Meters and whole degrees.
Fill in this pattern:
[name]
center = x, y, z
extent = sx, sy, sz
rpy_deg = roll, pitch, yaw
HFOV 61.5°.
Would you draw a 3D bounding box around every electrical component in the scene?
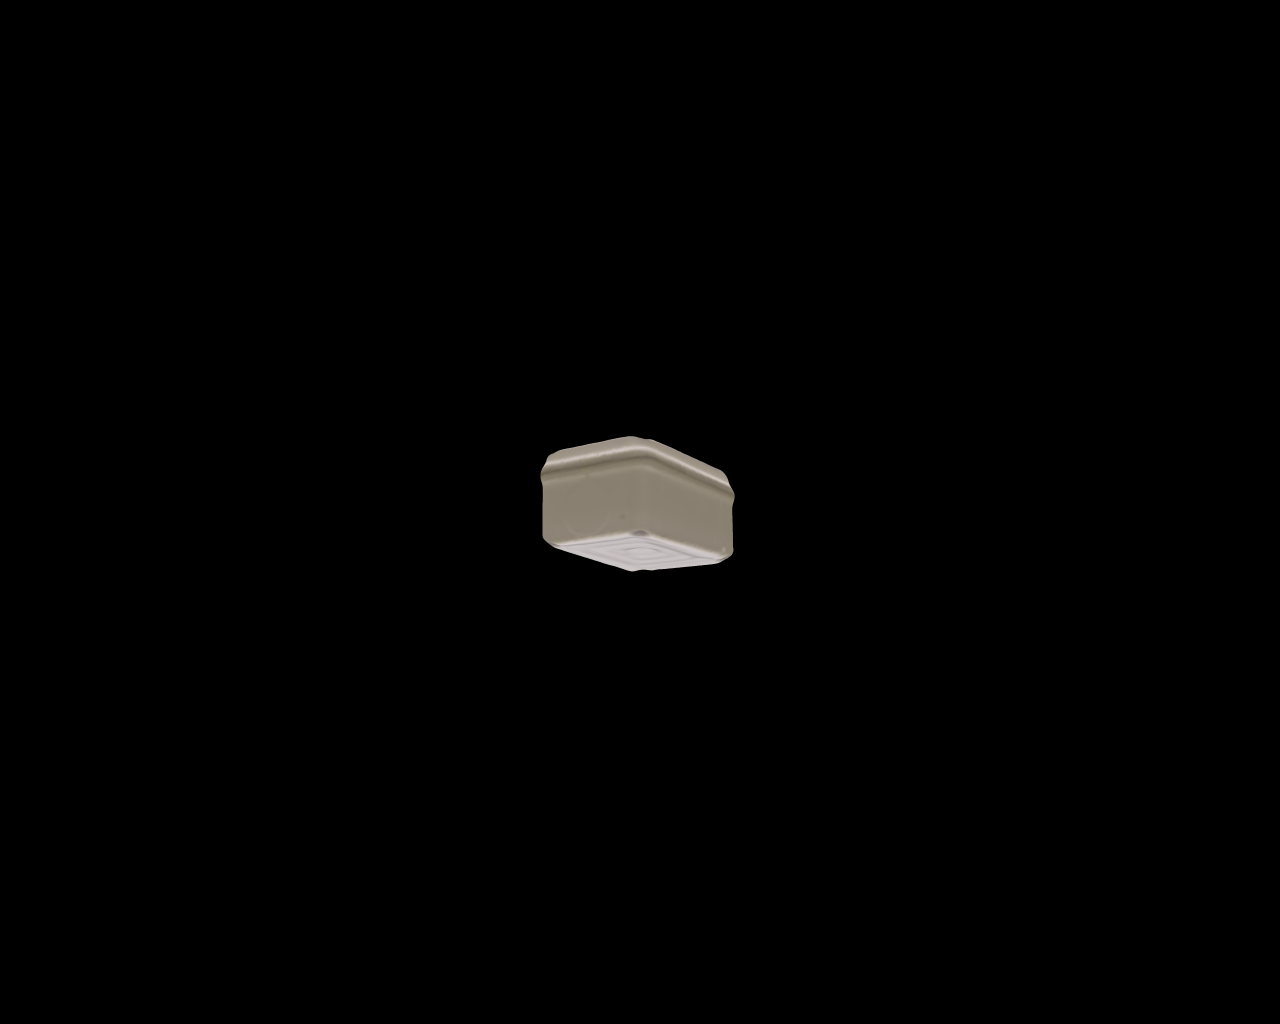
[electrical component]
center = 0.001, -0.003, 0.650
extent = 0.078, 0.057, 0.113
rpy_deg = -8, -16, 31
